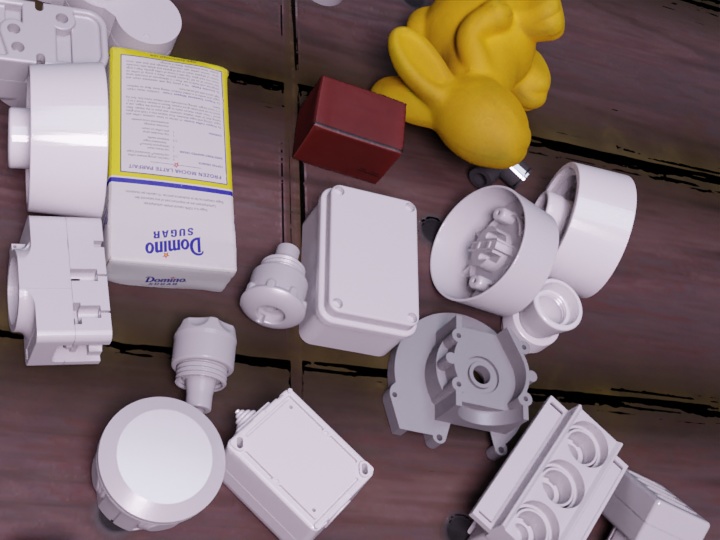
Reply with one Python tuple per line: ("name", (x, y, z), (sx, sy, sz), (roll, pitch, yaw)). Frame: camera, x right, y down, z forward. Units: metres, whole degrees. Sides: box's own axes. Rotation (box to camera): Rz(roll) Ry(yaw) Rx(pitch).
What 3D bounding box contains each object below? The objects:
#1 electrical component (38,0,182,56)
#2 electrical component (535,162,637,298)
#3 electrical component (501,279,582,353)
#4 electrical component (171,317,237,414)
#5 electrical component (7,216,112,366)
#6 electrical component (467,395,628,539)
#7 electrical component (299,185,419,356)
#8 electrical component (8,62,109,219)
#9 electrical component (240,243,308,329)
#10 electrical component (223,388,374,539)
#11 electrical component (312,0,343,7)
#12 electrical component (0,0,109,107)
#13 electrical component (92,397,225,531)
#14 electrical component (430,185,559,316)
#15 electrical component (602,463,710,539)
("electrical component", (-0.197, -0.219, 0.820), (0.138, 0.073, 0.052), (37, 54, -4))
("electrical component", (0.174, -0.037, 0.888), (0.060, 0.108, 0.108), (19, 57, -9))
("electrical component", (0.145, 0.038, 0.862), (0.045, 0.055, 0.045), (12, 60, -21))
("electrical component", (-0.107, 0.066, 0.732), (0.043, 0.043, 0.062), (13, 61, -20))
("electrical component", (-0.200, 0.014, 0.709), (0.056, 0.050, 0.089), (1, 64, -26))
("electrical component", (0.133, 0.163, 0.785), (0.079, 0.063, 0.121), (43, 54, 0))
("electrical component", (0.000, 0.000, 0.810), (0.078, 0.057, 0.113), (12, 60, -20))
("electrical component", (-0.207, -0.088, 0.729), (0.060, 0.108, 0.108), (0, 64, -19))
("electrical component", (-0.059, 0.009, 0.786), (0.048, 0.048, 0.062), (23, 50, -14))
("electrical component", (-0.051, 0.131, 0.718), (0.096, 0.061, 0.062), (43, 54, 10))
("electrical component", (-0.018, -0.271, 0.931), (0.043, 0.081, 0.043), (11, 60, -21))
("electrical component", (-0.235, -0.153, 0.775), (0.095, 0.059, 0.053), (3, 63, -25))
("electrical component", (-0.130, 0.125, 0.684), (0.080, 0.051, 0.080), (11, 60, -21))
("electrical component", (0.108, -0.014, 0.849), (0.064, 0.099, 0.099), (24, 56, -20))
("electrical component", (0.207, 0.198, 0.802), (0.047, 0.083, 0.075), (26, 94, -12))
